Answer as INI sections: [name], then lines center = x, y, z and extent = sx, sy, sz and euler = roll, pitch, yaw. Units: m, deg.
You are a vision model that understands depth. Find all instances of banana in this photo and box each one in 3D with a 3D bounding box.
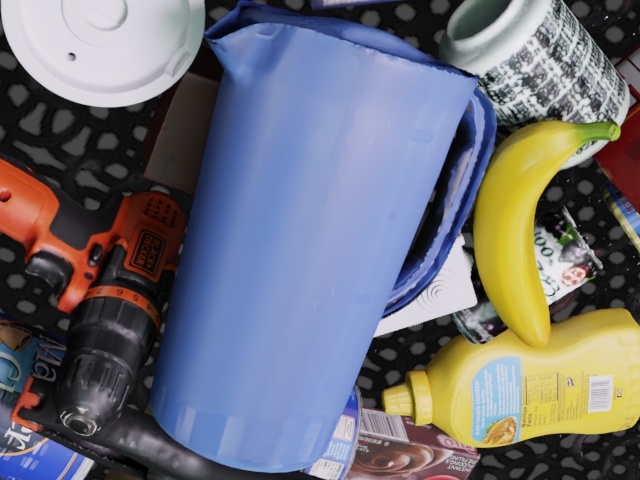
[banana]
center = 0.125, -0.006, 0.655
extent = 0.037, 0.070, 0.198
euler = -40, 151, -31

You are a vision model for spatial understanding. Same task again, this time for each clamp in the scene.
[clamp]
center = -0.081, 0.134, 0.644
extent = 0.209, 0.036, 0.165
euler = 28, 155, -16

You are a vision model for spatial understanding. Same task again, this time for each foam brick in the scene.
[foam brick]
center = -0.072, -0.073, 0.652
extent = 0.053, 0.051, 0.078
euler = 19, 118, -18

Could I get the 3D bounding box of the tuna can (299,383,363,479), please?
[tuna can]
center = -0.001, 0.142, 0.779
extent = 0.033, 0.086, 0.086
euler = 17, 118, -16

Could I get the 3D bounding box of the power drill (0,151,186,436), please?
[power drill]
center = -0.176, 0.009, 0.621
extent = 0.187, 0.184, 0.057
euler = 30, 127, -16

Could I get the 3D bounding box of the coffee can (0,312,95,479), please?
[coffee can]
center = -0.217, 0.100, 0.708
extent = 0.140, 0.103, 0.103
euler = 27, 115, -23

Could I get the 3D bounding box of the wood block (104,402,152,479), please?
[wood block]
center = -0.092, 0.171, 0.780
extent = 0.090, 0.091, 0.206
euler = 22, 116, -21

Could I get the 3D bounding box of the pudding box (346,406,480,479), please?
[pudding box]
center = 0.056, 0.181, 0.840
extent = 0.113, 0.039, 0.090
euler = 16, 119, -18

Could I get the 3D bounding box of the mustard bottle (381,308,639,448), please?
[mustard bottle]
center = 0.141, 0.108, 0.795
extent = 0.191, 0.058, 0.096
euler = -7, 121, -4

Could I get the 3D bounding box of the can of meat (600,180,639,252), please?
[can of meat]
center = 0.253, -0.020, 0.733
extent = 0.084, 0.057, 0.102
euler = -34, 120, 15

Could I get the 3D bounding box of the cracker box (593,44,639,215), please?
[cracker box]
center = 0.248, -0.066, 0.608
extent = 0.164, 0.214, 0.072
euler = -40, 118, 16

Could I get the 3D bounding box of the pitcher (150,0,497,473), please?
[pitcher]
center = -0.004, 0.001, 0.594
extent = 0.149, 0.145, 0.243
euler = 20, 104, 10
